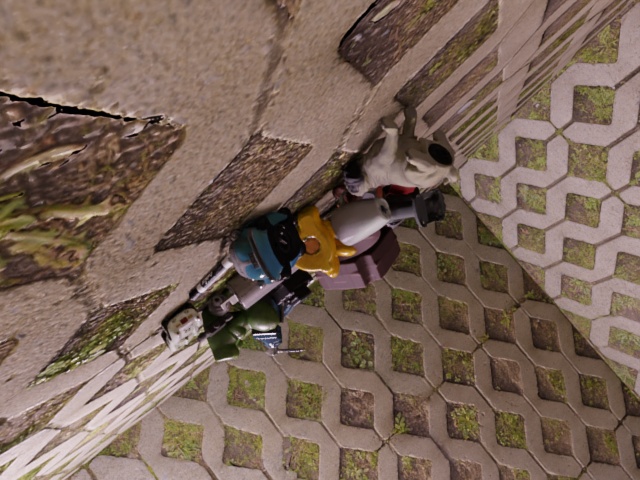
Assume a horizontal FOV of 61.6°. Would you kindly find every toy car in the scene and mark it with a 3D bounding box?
[{"bbox_3d":[-0.288,0.187,1.121,0.073,0.056,0.201,-37,173,-25],"label":"toy car"},{"bbox_3d":[-0.096,0.012,0.884,0.103,0.109,0.162,-19,-166,22],"label":"toy car"}]

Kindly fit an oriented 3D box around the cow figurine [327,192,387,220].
[{"bbox_3d":[0.069,-0.060,1.352,0.195,0.085,0.127,-39,168,-17],"label":"cow figurine"}]

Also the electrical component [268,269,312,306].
[{"bbox_3d":[-0.083,0.095,1.300,0.058,0.134,0.115,-44,174,33],"label":"electrical component"}]

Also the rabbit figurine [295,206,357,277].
[{"bbox_3d":[-0.002,-0.003,1.136,0.122,0.162,0.173,-53,-172,13],"label":"rabbit figurine"}]

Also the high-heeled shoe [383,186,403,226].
[{"bbox_3d":[0.158,-0.079,1.449,0.145,0.086,0.249,-42,-164,30],"label":"high-heeled shoe"}]

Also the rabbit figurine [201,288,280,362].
[{"bbox_3d":[-0.185,0.189,1.287,0.170,0.159,0.121,-21,175,0],"label":"rabbit figurine"}]

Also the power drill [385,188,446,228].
[{"bbox_3d":[0.161,-0.057,1.206,0.232,0.086,0.207,-18,-177,-39],"label":"power drill"}]

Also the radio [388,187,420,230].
[{"bbox_3d":[0.196,-0.094,1.608,0.229,0.073,0.131,-43,-152,34],"label":"radio"}]

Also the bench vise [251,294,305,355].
[{"bbox_3d":[-0.115,0.188,1.443,0.129,0.223,0.240,-17,178,10],"label":"bench vise"}]

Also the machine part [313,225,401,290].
[{"bbox_3d":[0.091,0.042,1.390,0.201,0.087,0.201,-8,-151,37],"label":"machine part"}]

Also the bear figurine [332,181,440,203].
[{"bbox_3d":[0.134,-0.122,1.116,0.196,0.132,0.120,-44,141,8],"label":"bear figurine"}]

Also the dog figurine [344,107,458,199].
[{"bbox_3d":[0.142,-0.119,0.982,0.121,0.172,0.190,-21,156,-37],"label":"dog figurine"}]

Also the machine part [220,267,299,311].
[{"bbox_3d":[-0.121,0.073,1.194,0.243,0.079,0.079,-36,173,-16],"label":"machine part"}]

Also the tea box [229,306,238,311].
[{"bbox_3d":[-0.231,0.197,1.451,0.098,0.068,0.169,-40,172,0],"label":"tea box"}]

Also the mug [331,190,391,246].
[{"bbox_3d":[0.085,-0.055,1.080,0.107,0.109,0.080,-22,163,34],"label":"mug"}]

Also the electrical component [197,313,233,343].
[{"bbox_3d":[-0.232,0.191,1.191,0.094,0.021,0.063,-37,175,-23],"label":"electrical component"}]
